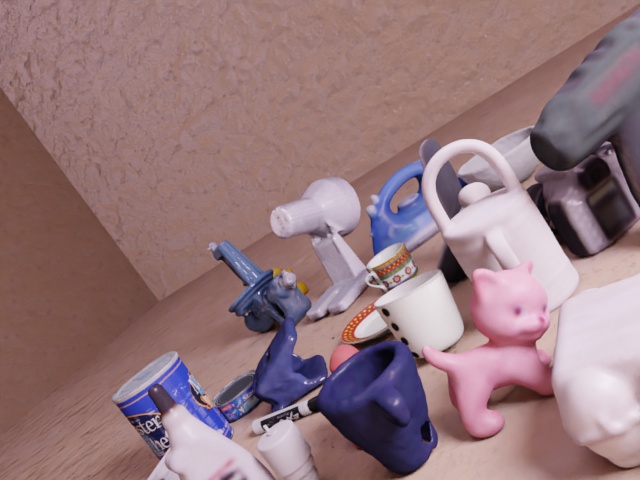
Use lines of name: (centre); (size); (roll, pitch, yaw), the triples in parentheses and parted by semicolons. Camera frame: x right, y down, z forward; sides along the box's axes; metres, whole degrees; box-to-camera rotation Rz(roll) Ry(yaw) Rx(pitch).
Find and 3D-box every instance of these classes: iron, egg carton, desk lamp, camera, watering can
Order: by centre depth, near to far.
egg carton: (0.214, 0.077, 0.382); (0.107, 0.069, 0.150); (-28, 10, 33)
watering can: (0.179, -0.017, 0.613); (0.101, 0.194, 0.172); (-35, 9, -5)
camera: (0.306, -0.059, 0.687); (0.143, 0.101, 0.136); (-36, 9, -15)
desk lamp: (0.010, 0.004, 1.069); (0.117, 0.213, 0.204); (-26, 12, 41)
iron: (0.170, -0.070, 1.122); (0.259, 0.141, 0.118); (-37, 9, -22)

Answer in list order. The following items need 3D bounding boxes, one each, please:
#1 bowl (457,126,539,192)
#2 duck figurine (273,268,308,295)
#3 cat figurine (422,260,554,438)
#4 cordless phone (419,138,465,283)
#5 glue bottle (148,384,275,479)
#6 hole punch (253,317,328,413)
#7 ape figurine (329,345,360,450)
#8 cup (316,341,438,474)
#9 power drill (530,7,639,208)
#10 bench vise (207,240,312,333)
bowl: (0.347, -0.138, 1.069); (0.167, 0.075, 0.167); (-33, 9, 6)
duck figurine: (-0.087, 0.107, 1.290); (0.105, 0.086, 0.077); (-40, 11, -37)
cat figurine: (0.145, 0.078, 0.476); (0.128, 0.118, 0.067); (-34, 9, 0)
cordless phone: (0.177, -0.046, 0.811); (0.094, 0.185, 0.148); (-28, 10, 33)
glue bottle: (-0.104, 0.203, 0.524); (0.078, 0.173, 0.037); (-40, 11, -32)
hole punch: (-0.053, 0.171, 0.788); (0.101, 0.091, 0.108); (-34, 9, -2)
ape figurine: (0.040, 0.147, 0.572); (0.077, 0.092, 0.076); (-27, 11, 40)
cup: (0.061, 0.148, 0.475); (0.092, 0.095, 0.117); (-36, 9, -12)
power drill: (0.324, -0.112, 0.550); (0.230, 0.208, 0.075); (-35, 9, -6)
bench vise: (-0.122, 0.075, 1.145); (0.207, 0.220, 0.122); (-28, 10, 32)
